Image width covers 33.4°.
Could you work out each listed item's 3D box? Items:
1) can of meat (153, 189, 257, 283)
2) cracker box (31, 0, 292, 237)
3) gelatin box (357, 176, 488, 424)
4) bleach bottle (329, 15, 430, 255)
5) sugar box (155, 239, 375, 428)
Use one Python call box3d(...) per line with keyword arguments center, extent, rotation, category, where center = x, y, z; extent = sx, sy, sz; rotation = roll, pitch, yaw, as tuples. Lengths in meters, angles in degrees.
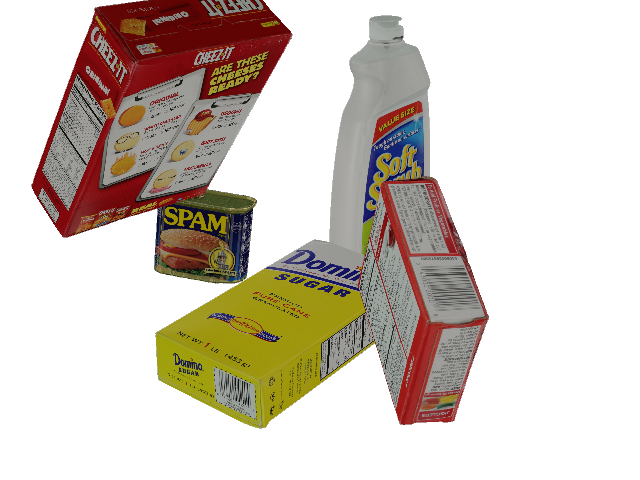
box3d(center=(-0.121, -0.006, 1.103), extent=(0.102, 0.084, 0.057), rotation=(10, 17, 12), category="can of meat")
box3d(center=(-0.141, -0.110, 0.913), extent=(0.163, 0.072, 0.214), rotation=(-21, -25, -42), category="cracker box")
box3d(center=(0.045, 0.027, 0.486), extent=(0.030, 0.089, 0.073), rotation=(-3, -44, -12), category="gelatin box")
box3d(center=(0.053, -0.081, 0.999), extent=(0.102, 0.251, 0.068), rotation=(-11, 24, -22), category="bleach bottle")
box3d(center=(-0.021, 0.058, 0.745), extent=(0.093, 0.048, 0.175), rotation=(20, 36, 31), category="sugar box")
